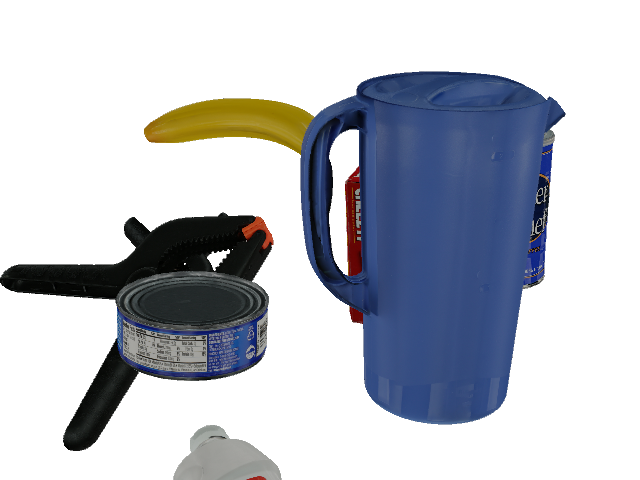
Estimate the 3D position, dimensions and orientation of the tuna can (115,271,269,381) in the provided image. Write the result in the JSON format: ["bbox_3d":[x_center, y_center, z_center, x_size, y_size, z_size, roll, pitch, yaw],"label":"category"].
[{"bbox_3d":[-0.072,0.047,0.604,0.086,0.034,0.086,2,18,-1],"label":"tuna can"}]

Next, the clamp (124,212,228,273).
[{"bbox_3d":[-0.145,0.020,1.147,0.120,0.039,0.171,-13,38,-7],"label":"clamp"}]

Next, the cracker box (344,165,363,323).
[{"bbox_3d":[0.087,-0.021,1.196,0.072,0.164,0.213,3,21,18],"label":"cracker box"}]

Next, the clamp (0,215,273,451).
[{"bbox_3d":[-0.136,0.036,0.803,0.210,0.165,0.036,-36,-28,-6],"label":"clamp"}]

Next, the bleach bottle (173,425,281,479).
[{"bbox_3d":[-0.057,0.216,0.718,0.102,0.068,0.251,-12,33,-13],"label":"bleach bottle"}]

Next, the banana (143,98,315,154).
[{"bbox_3d":[-0.071,-0.106,1.007,0.198,0.037,0.069,12,47,23],"label":"banana"}]

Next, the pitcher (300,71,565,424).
[{"bbox_3d":[0.078,0.005,0.766,0.149,0.243,0.144,11,22,27],"label":"pitcher"}]

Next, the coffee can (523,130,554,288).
[{"bbox_3d":[0.164,-0.035,1.009,0.103,0.140,0.103,0,17,0],"label":"coffee can"}]
